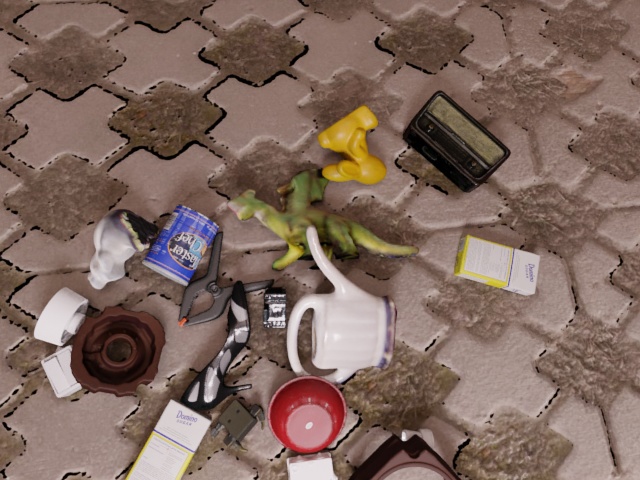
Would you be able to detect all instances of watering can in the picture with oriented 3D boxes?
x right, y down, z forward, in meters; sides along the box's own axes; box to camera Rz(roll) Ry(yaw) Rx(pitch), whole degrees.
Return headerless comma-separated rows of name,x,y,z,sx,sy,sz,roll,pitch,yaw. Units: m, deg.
watering can,0.050,0.143,1.033,0.224,0.105,0.343,3,104,-12

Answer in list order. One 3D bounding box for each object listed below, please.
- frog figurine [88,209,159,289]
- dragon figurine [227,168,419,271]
frog figurine,-0.429,0.016,1.060,0.158,0.121,0.140,-35,36,11
dragon figurine,0.003,-0.057,1.134,0.411,0.120,0.247,-3,67,-15
